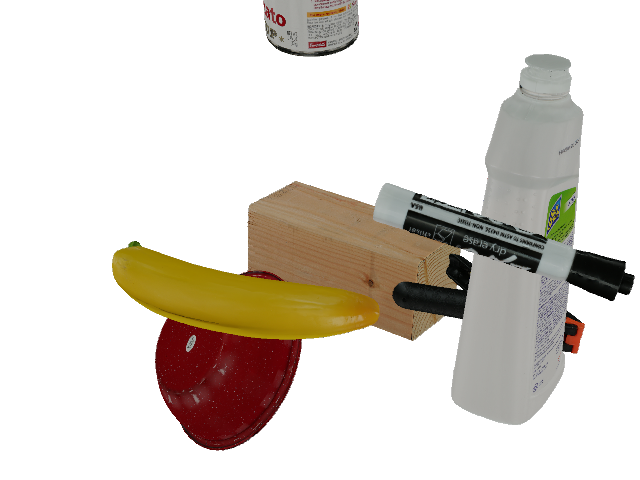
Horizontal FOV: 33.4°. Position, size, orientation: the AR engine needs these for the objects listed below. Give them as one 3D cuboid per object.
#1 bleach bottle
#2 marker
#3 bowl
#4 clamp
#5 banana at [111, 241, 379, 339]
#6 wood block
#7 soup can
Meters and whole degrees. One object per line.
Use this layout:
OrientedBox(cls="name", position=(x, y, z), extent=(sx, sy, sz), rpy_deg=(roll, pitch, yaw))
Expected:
OrientedBox(cls="bleach bottle", position=(0.139, -0.003, 0.717), extent=(0.068, 0.251, 0.102), rpy_deg=(16, 32, 24))
OrientedBox(cls="marker", position=(0.084, 0.001, 0.490), extent=(0.121, 0.020, 0.020), rpy_deg=(19, 3, 10))
OrientedBox(cls="bowl", position=(-0.091, 0.094, 0.908), extent=(0.055, 0.162, 0.162), rpy_deg=(27, -18, -40))
OrientedBox(cls="clamp", position=(0.164, 0.057, 0.994), extent=(0.172, 0.039, 0.120), rpy_deg=(20, 31, 19))
OrientedBox(cls="banana", position=(-0.063, 0.031, 0.678), extent=(0.198, 0.037, 0.069), rpy_deg=(15, 33, 26))
OrientedBox(cls="wood block", position=(0.032, 0.017, 1.109), extent=(0.206, 0.091, 0.090), rpy_deg=(20, 31, 30))
OrientedBox(cls="soup can", position=(-0.006, -0.185, 0.721), extent=(0.068, 0.102, 0.068), rpy_deg=(-1, 40, 1))
